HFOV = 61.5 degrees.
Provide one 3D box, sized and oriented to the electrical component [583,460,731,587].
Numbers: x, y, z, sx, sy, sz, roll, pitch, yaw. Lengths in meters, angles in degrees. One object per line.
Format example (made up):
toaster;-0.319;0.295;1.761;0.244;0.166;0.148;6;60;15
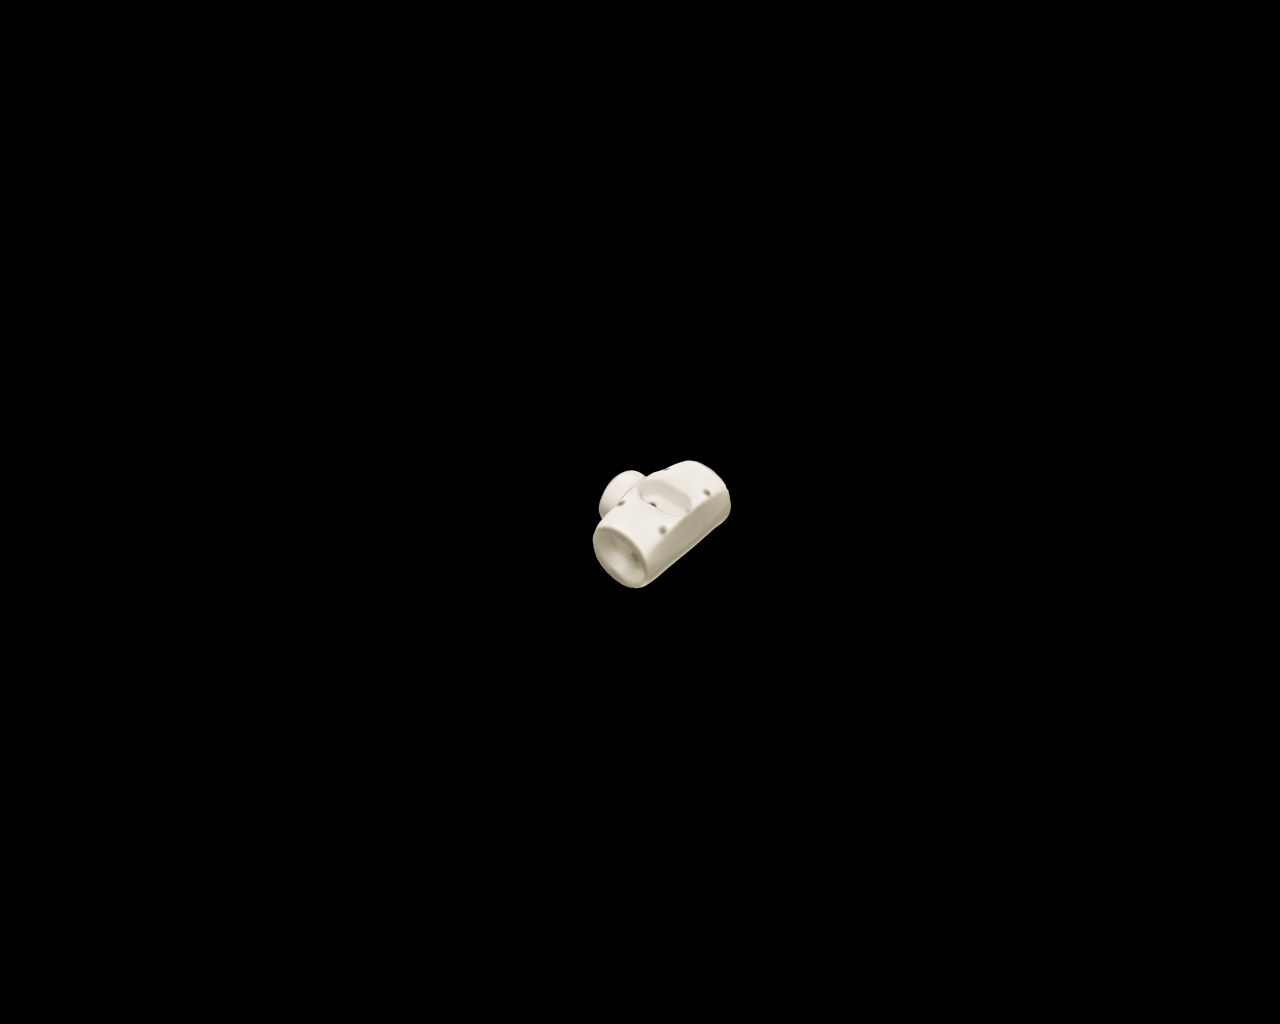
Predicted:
electrical component;0.001;-0.003;0.650;0.079;0.043;0.077;33;54;29
